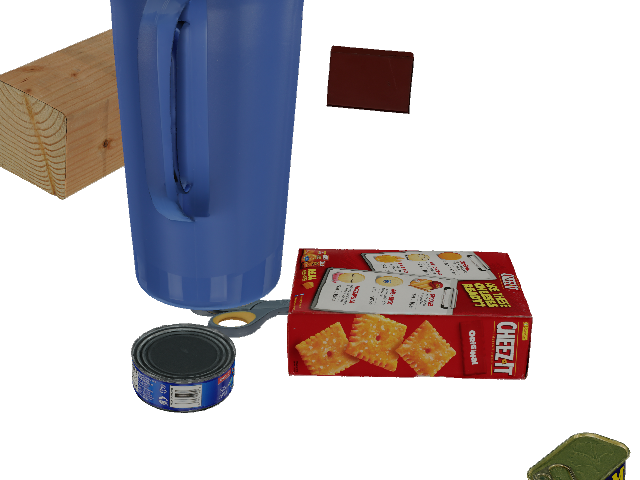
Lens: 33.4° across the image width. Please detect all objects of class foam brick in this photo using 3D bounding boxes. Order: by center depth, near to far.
[{"bbox_3d":[0.046,-0.148,0.981,0.078,0.051,0.053,6,16,3],"label":"foam brick"}]

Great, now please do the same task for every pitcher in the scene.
[{"bbox_3d":[-0.081,-0.074,0.739,0.149,0.243,0.145,-14,29,-32],"label":"pitcher"}]

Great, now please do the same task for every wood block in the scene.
[{"bbox_3d":[-0.200,-0.132,1.008,0.090,0.091,0.205,27,38,21],"label":"wood block"}]

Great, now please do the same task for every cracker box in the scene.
[{"bbox_3d":[0.079,0.068,1.007,0.213,0.072,0.164,1,20,2],"label":"cracker box"}]

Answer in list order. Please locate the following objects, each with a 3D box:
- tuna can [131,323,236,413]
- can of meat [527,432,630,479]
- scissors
[{"bbox_3d":[-0.113,0.105,0.882,0.086,0.034,0.086,4,27,-2],"label":"tuna can"},{"bbox_3d":[0.227,0.231,0.938,0.058,0.084,0.101,14,26,41],"label":"can of meat"},{"bbox_3d":[-0.045,0.084,1.200,0.201,0.016,0.096,4,25,-7],"label":"scissors"}]
